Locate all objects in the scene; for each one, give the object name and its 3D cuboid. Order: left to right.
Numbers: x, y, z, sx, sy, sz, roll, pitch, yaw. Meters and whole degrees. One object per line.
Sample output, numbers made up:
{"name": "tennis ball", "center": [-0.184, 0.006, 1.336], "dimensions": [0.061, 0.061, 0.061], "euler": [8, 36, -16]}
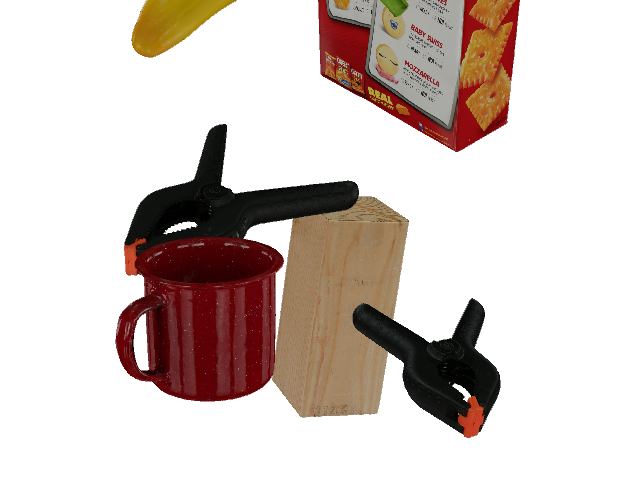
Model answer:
{"name": "mug", "center": [-0.078, 0.053, 0.672], "dimensions": [0.093, 0.081, 0.117], "euler": [16, 24, 39]}
{"name": "clamp", "center": [-0.093, -0.034, 0.906], "dimensions": [0.165, 0.036, 0.209], "euler": [31, 44, 34]}
{"name": "banana", "center": [-0.032, -0.162, 0.657], "dimensions": [0.197, 0.069, 0.037], "euler": [-16, -12, -28]}
{"name": "wood block", "center": [0.018, 0.065, 1.080], "dimensions": [0.090, 0.206, 0.091], "euler": [1, 18, -22]}
{"name": "cracker box", "center": [0.074, -0.199, 0.827], "dimensions": [0.072, 0.214, 0.164], "euler": [-30, 47, -30]}
{"name": "clamp", "center": [0.110, 0.098, 0.896], "dimensions": [0.120, 0.039, 0.172], "euler": [-12, 35, -17]}
